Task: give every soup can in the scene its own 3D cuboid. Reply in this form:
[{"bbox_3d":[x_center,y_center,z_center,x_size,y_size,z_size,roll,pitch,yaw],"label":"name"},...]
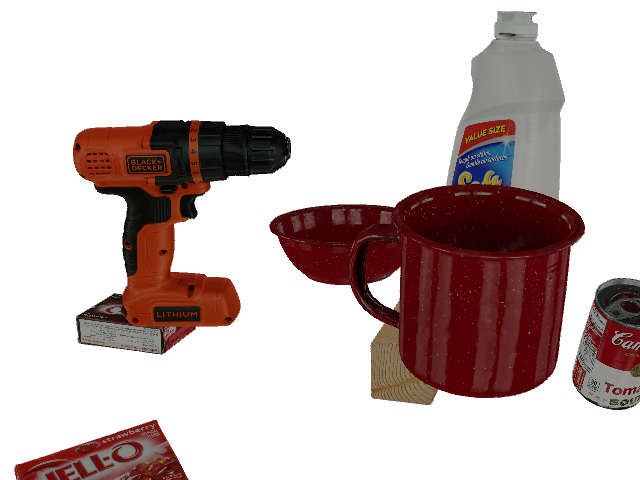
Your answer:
[{"bbox_3d":[0.270,0.094,0.964,0.068,0.102,0.068,3,36,-3],"label":"soup can"}]

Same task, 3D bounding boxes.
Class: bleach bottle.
[{"bbox_3d":[0.133,-0.045,0.804,0.067,0.251,0.103,-8,16,-34],"label":"bleach bottle"}]

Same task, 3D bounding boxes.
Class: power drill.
[{"bbox_3d":[-0.114,-0.016,0.934,0.184,0.188,0.057,0,27,5],"label":"power drill"}]

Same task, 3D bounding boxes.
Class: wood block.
[{"bbox_3d":[0.143,0.156,1.579,0.091,0.090,0.205,4,18,16],"label":"wood block"}]

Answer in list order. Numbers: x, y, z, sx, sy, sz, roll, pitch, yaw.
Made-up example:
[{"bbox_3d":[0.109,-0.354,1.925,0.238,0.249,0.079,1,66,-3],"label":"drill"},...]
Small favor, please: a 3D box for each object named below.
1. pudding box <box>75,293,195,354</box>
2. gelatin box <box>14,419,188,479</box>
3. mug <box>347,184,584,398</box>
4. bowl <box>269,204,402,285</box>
[{"bbox_3d":[-0.214,0.096,1.247,0.114,0.039,0.090,3,15,18],"label":"pudding box"},{"bbox_3d":[-0.124,0.144,0.611,0.089,0.030,0.073,-15,27,-19],"label":"gelatin box"},{"bbox_3d":[0.069,0.024,0.539,0.117,0.081,0.093,8,25,17],"label":"mug"},{"bbox_3d":[0.029,0.007,1.099,0.162,0.055,0.162,-2,15,0],"label":"bowl"}]
